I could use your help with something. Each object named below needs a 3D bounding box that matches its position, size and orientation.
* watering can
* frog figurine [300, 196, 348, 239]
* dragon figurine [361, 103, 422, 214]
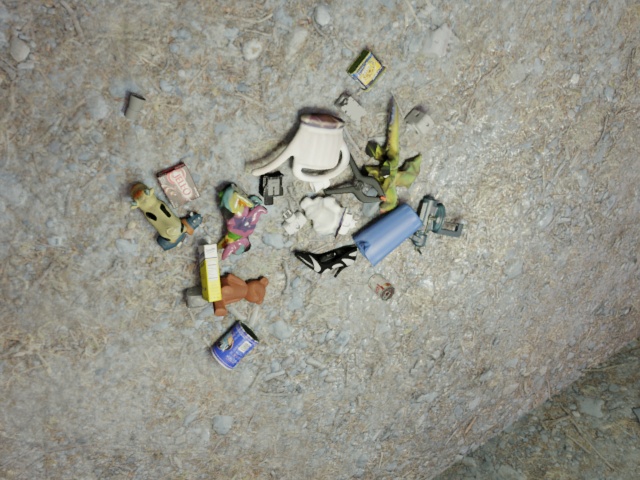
[{"bbox_3d":[-0.043,-0.289,1.619,0.349,0.105,0.221,-4,115,-33],"label":"watering can"},{"bbox_3d":[0.005,-0.089,1.772,0.159,0.125,0.135,23,115,2],"label":"frog figurine"},{"bbox_3d":[0.276,-0.273,1.832,0.243,0.124,0.404,-4,119,-46],"label":"dragon figurine"}]
